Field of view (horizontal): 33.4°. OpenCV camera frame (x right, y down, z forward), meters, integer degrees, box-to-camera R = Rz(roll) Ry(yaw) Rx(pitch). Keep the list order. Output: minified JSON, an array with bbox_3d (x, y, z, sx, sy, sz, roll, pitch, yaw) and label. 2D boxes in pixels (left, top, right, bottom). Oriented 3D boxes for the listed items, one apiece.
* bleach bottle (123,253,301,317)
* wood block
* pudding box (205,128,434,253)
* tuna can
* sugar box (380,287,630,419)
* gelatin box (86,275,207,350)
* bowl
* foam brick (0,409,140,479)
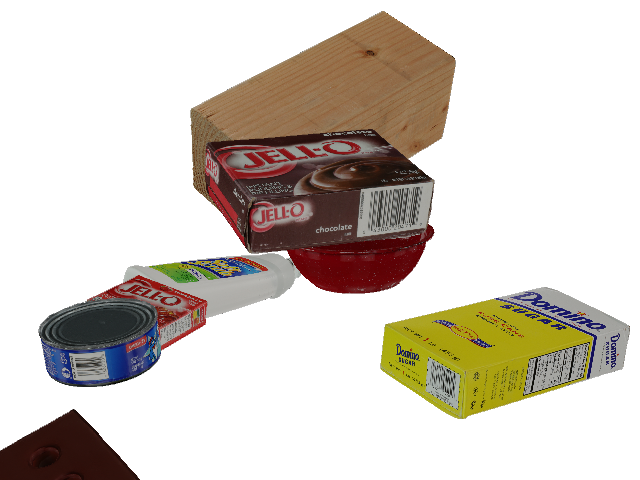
[{"bbox_3d":[-0.132,0.055,1.427,0.250,0.068,0.103,-12,28,-42],"label":"bleach bottle"},{"bbox_3d":[0.004,-0.095,0.868,0.205,0.090,0.091,-32,57,-29],"label":"wood block"},{"bbox_3d":[-0.003,-0.032,0.627,0.113,0.039,0.090,-5,27,-21],"label":"pudding box"},{"bbox_3d":[-0.160,0.074,0.780,0.086,0.034,0.086,-4,20,1],"label":"tuna can"},{"bbox_3d":[0.144,0.081,0.820,0.175,0.048,0.093,-13,26,-33],"label":"sugar box"},{"bbox_3d":[-0.164,0.067,1.009,0.089,0.030,0.073,19,27,28],"label":"gelatin box"},{"bbox_3d":[0.037,0.015,1.096,0.162,0.055,0.162,-2,14,0],"label":"bowl"},{"bbox_3d":[-0.112,0.128,0.493,0.052,0.051,0.078,-29,43,-29],"label":"foam brick"}]
